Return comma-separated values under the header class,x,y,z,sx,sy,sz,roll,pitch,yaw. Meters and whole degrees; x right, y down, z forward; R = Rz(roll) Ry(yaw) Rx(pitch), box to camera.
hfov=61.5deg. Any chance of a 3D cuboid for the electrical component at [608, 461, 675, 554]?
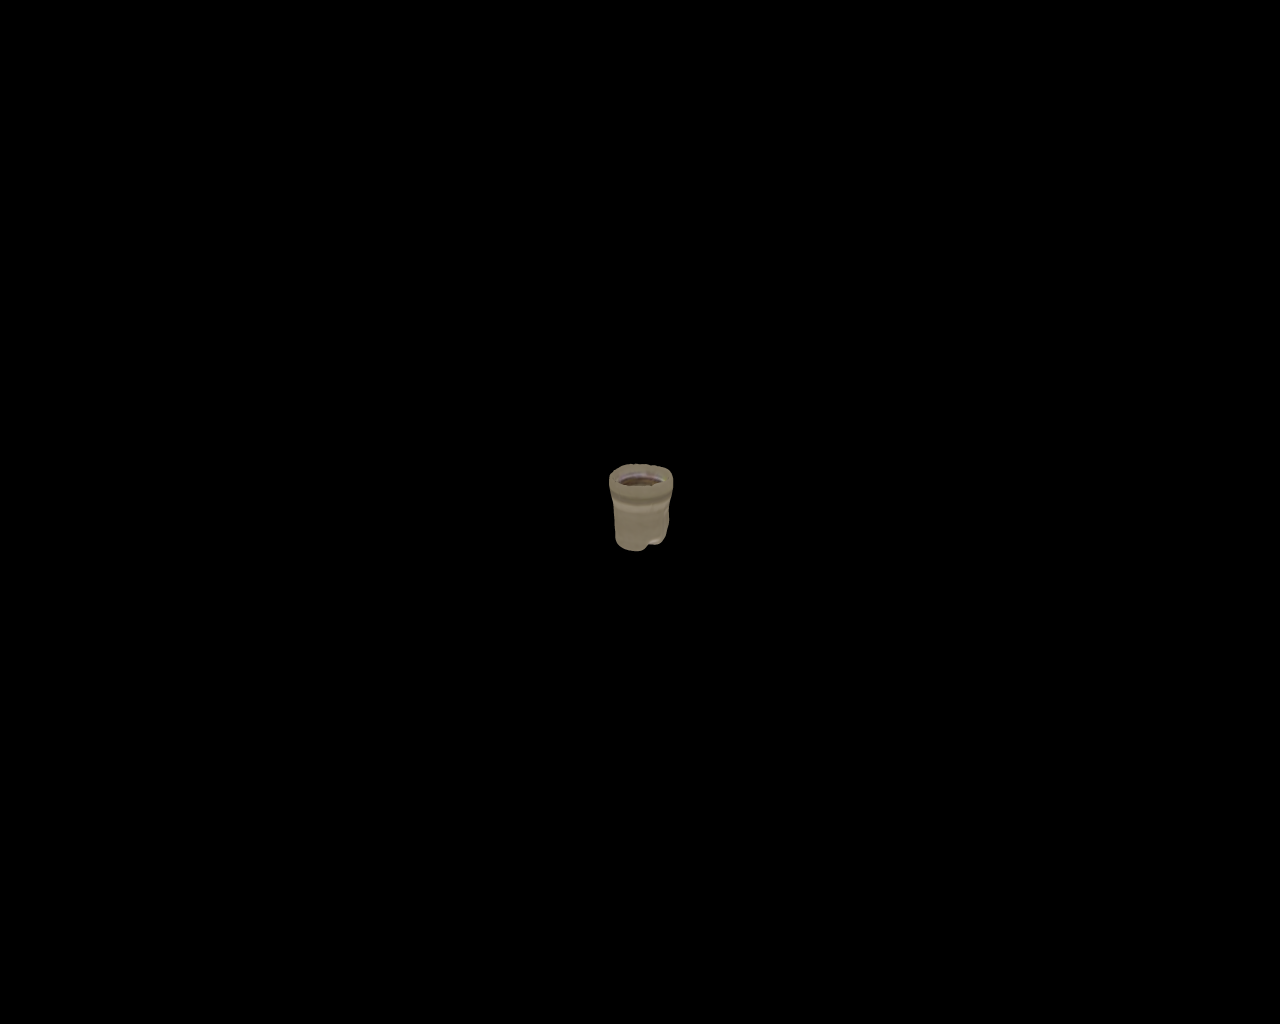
class,x,y,z,sx,sy,sz,roll,pitch,yaw
electrical component,0.001,-0.003,0.650,0.040,0.046,0.040,0,25,0
